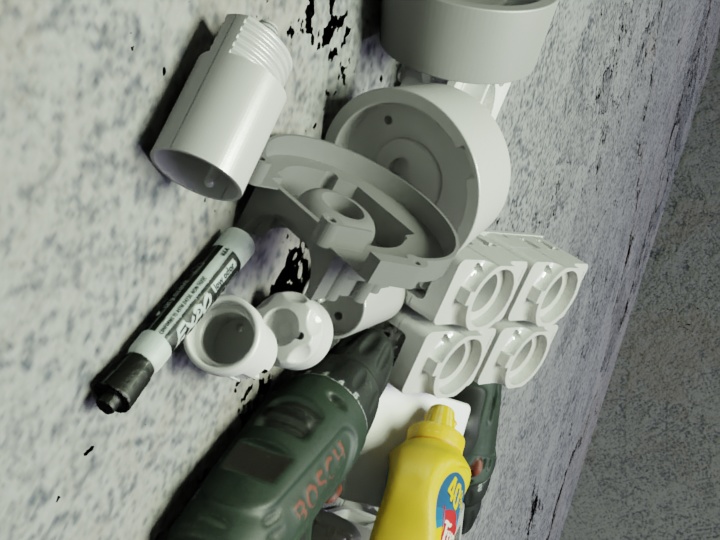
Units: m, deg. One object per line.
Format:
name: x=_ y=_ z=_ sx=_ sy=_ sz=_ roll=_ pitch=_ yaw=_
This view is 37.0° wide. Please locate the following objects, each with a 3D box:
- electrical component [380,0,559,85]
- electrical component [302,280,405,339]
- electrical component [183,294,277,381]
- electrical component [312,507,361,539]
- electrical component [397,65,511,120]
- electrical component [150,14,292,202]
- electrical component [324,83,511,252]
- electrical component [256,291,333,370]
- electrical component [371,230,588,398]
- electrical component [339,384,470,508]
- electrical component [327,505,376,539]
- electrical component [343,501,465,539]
electrical component: x=0.063 y=-0.151 z=0.662 sx=0.108 sy=0.108 sz=0.060 roll=-48 pitch=154 yaw=-52
electrical component: x=0.000 y=0.000 z=0.690 sx=0.077 sy=0.044 sz=0.079 roll=-15 pitch=118 yaw=-68
electrical component: x=-0.064 y=0.037 z=0.550 sx=0.046 sy=0.040 sz=0.040 roll=56 pitch=52 yaw=-72
electrical component: x=-0.031 y=0.202 z=0.763 sx=0.062 sy=0.048 sz=0.048 roll=-64 pitch=159 yaw=-10
electrical component: x=0.075 y=-0.152 z=0.755 sx=0.078 sy=0.063 sz=0.121 roll=72 pitch=38 yaw=-58
electrical component: x=-0.056 y=-0.076 z=0.477 sx=0.043 sy=0.043 sz=0.081 roll=64 pitch=45 yaw=-62
electrical component: x=0.037 y=-0.059 z=0.639 sx=0.060 sy=0.108 sz=0.108 roll=-28 pitch=131 yaw=-51
electrical component: x=-0.036 y=0.037 z=0.622 sx=0.062 sy=0.043 sz=0.043 roll=34 pitch=73 yaw=-71
electrical component: x=0.089 y=0.030 z=0.795 sx=0.186 sy=0.060 sz=0.105 roll=1 pitch=117 yaw=-52
electrical component: x=0.022 y=0.126 z=0.785 sx=0.100 sy=0.048 sz=0.099 roll=20 pitch=84 yaw=-30
electrical component: x=0.033 y=0.244 z=0.808 sx=0.062 sy=0.150 sz=0.089 roll=21 pitch=84 yaw=-70
electrical component: x=0.035 y=0.205 z=0.877 sx=0.050 sy=0.089 sz=0.055 roll=-51 pitch=150 yaw=-49
